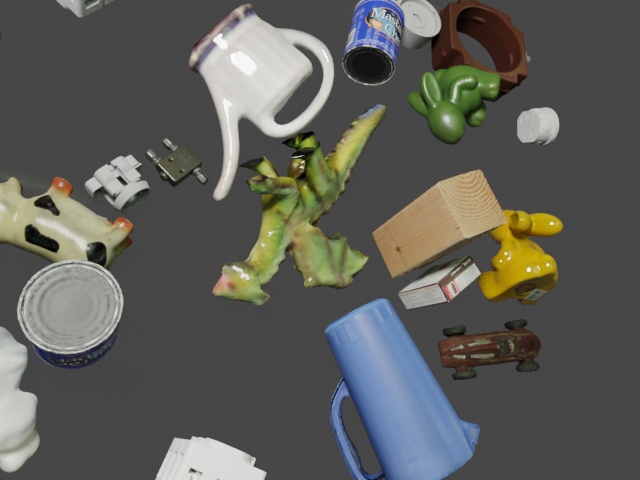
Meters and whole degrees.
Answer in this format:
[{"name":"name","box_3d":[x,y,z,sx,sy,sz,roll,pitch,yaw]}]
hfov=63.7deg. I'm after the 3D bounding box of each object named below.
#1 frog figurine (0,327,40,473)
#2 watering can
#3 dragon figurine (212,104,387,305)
[{"name":"frog figurine","box_3d":[-0.377,0.176,0.573,0.156,0.122,0.140,57,42,-36]},{"name":"watering can","box_3d":[-0.121,-0.245,0.848,0.224,0.103,0.353,41,67,-6]},{"name":"dragon figurine","box_3d":[0.002,-0.041,0.812,0.415,0.122,0.240,-31,110,-28]}]
